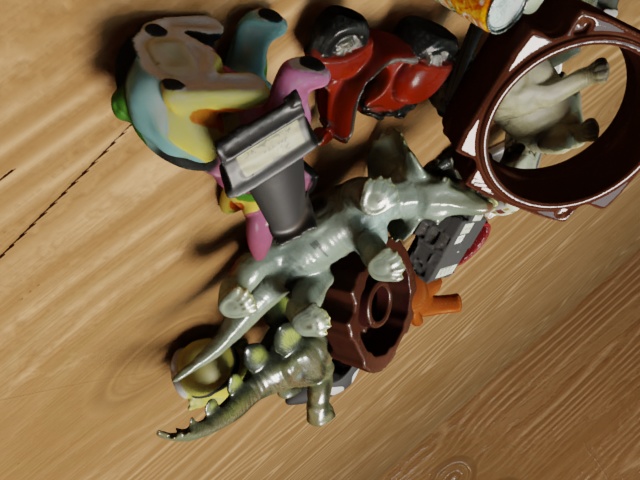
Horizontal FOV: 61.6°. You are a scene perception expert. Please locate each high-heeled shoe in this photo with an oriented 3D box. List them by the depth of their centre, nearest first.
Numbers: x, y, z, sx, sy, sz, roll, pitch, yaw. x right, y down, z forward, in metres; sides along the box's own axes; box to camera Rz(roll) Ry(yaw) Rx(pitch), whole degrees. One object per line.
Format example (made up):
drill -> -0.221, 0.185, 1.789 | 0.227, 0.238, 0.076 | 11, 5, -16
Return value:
high-heeled shoe -> 0.029, 0.190, 0.942 | 0.249, 0.086, 0.145 | -39, 147, -15

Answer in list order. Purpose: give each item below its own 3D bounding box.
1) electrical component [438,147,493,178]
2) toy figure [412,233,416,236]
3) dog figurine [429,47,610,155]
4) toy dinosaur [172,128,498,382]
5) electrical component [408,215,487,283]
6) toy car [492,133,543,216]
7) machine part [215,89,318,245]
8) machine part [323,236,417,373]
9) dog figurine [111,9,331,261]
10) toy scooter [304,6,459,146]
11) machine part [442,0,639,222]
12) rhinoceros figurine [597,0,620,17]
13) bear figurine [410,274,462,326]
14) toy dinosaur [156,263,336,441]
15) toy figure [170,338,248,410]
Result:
electrical component -> 0.210, -0.109, 0.810 | 0.102, 0.045, 0.078 | -41, 121, -7
toy figure -> 0.134, -0.040, 0.791 | 0.064, 0.058, 0.154 | -21, 161, 23
dog figurine -> 0.226, -0.161, 0.661 | 0.191, 0.121, 0.172 | -10, 127, 5
toy dinosaur -> -0.003, 0.005, 0.625 | 0.405, 0.192, 0.131 | -29, 107, 10
electrical component -> 0.188, -0.010, 0.790 | 0.115, 0.058, 0.134 | -6, 126, -58
toy car -> 0.300, -0.130, 0.799 | 0.201, 0.056, 0.073 | -68, -165, -12
machine part -> -0.032, -0.046, 0.408 | 0.084, 0.039, 0.138 | -40, 153, -11
machine part -> 0.067, 0.082, 0.715 | 0.179, 0.056, 0.179 | -15, 109, -52
dog figurine -> -0.077, -0.071, 0.467 | 0.191, 0.109, 0.219 | -22, 146, -32
toy scooter -> 0.051, -0.155, 0.538 | 0.184, 0.075, 0.135 | -11, 137, -37
machine part -> 0.248, -0.129, 0.557 | 0.201, 0.087, 0.200 | 19, 124, -13
rhinoceros figurine -> 0.384, -0.360, 0.661 | 0.112, 0.073, 0.190 | -25, 145, -29
bear figurine -> 0.166, 0.074, 0.879 | 0.132, 0.120, 0.195 | -17, 167, 3
toy dinosaur -> -0.025, 0.145, 0.739 | 0.471, 0.105, 0.198 | -41, 132, -45
toy figure -> -0.129, 0.177, 0.741 | 0.089, 0.082, 0.180 | -43, 148, 10
